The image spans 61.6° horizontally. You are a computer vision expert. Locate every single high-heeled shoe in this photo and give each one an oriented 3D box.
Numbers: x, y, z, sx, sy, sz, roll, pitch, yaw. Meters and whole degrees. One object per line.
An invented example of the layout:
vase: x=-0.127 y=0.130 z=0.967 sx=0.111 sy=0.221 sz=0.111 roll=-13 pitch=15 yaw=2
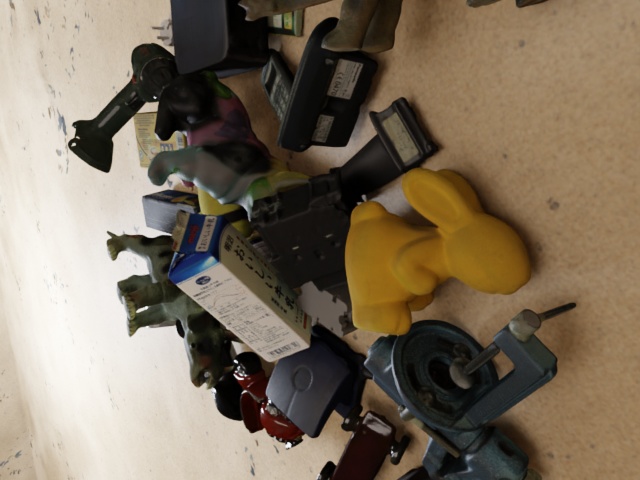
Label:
high-heeled shoe: x=-0.184 y=0.204 z=0.979 sx=0.145 sy=0.086 sz=0.249 roll=58 pitch=-173 yaw=-48

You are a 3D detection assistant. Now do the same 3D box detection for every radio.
radio: x=-0.132 y=-0.330 z=0.686 sx=0.131 sy=0.073 sz=0.229 roll=9 pitch=106 yaw=45

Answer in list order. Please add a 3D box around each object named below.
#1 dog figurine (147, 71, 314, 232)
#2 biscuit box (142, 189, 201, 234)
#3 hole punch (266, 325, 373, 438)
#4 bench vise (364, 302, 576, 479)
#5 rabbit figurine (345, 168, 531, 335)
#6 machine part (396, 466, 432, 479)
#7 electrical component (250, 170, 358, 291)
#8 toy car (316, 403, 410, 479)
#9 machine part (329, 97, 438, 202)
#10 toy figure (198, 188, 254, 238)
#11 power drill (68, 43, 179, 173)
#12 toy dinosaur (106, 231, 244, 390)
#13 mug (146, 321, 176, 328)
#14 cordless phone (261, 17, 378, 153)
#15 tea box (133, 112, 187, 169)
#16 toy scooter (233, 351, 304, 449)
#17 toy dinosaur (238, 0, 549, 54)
dog figurine: x=-0.091 y=-0.108 z=0.678 sx=0.219 sy=0.108 sz=0.191 roll=11 pitch=92 yaw=15
biscuit box: x=-0.238 y=-0.045 z=0.929 sx=0.203 sy=0.059 sz=0.062 roll=13 pitch=115 yaw=46
hole punch: x=-0.006 y=0.192 z=0.739 sx=0.142 sy=0.092 sz=0.115 roll=32 pitch=121 yaw=41
bench vise: x=0.154 y=0.155 z=0.525 sx=0.224 sy=0.129 sz=0.240 roll=52 pitch=141 yaw=22
rabbit figurine: x=0.120 y=0.009 z=0.539 sx=0.173 sy=0.122 sz=0.162 roll=-2 pitch=92 yaw=34
machine part: x=0.154 y=0.358 z=0.641 sx=0.180 sy=0.056 sz=0.179 roll=21 pitch=119 yaw=43
electrical component: x=-0.001 y=-0.002 z=0.624 sx=0.115 sy=0.058 sz=0.134 roll=-20 pitch=126 yaw=17
toy car: x=0.057 y=0.298 z=0.728 sx=0.089 sy=0.053 sz=0.202 roll=31 pitch=125 yaw=20
machine part: x=0.065 y=-0.092 z=0.602 sx=0.084 sy=0.039 sz=0.139 roll=56 pitch=135 yaw=6
toy figure: x=-0.145 y=-0.081 z=0.804 sx=0.089 sy=0.082 sz=0.180 roll=16 pitch=112 yaw=47
power drill: x=-0.288 y=-0.202 z=0.810 sx=0.207 sy=0.086 sz=0.232 roll=-47 pitch=38 yaw=17
toy dinosaur: x=-0.254 y=0.064 z=0.932 sx=0.405 sy=0.192 sz=0.131 roll=54 pitch=145 yaw=44
mug: x=-0.309 y=0.115 z=1.060 sx=0.110 sy=0.081 sz=0.107 roll=-7 pitch=86 yaw=55
cordless phone: x=-0.021 y=-0.204 z=0.637 sx=0.184 sy=0.089 sz=0.146 roll=62 pitch=142 yaw=41
tea box: x=-0.237 y=-0.164 z=0.885 sx=0.170 sy=0.068 sz=0.098 roll=15 pitch=113 yaw=46
toy scooter: x=-0.079 y=0.270 z=0.854 sx=0.184 sy=0.075 sz=0.135 roll=26 pitch=121 yaw=44
toy dinosaur: x=0.118 y=-0.274 z=0.406 sx=0.472 sy=0.105 sz=0.198 roll=-9 pitch=102 yaw=31
